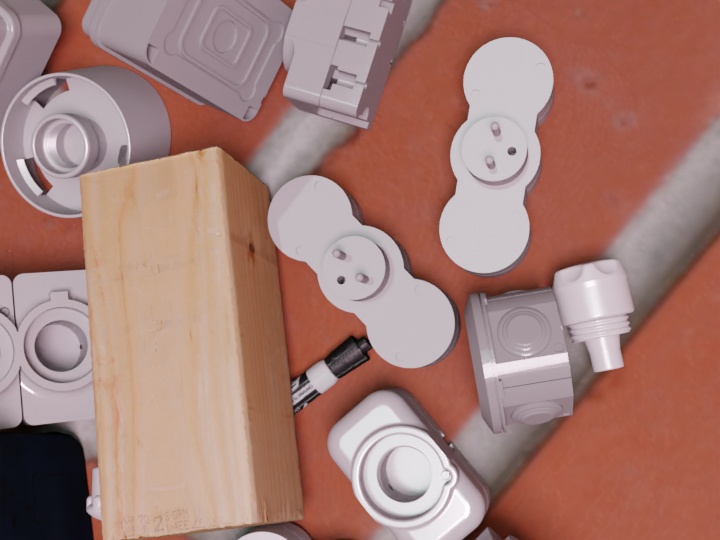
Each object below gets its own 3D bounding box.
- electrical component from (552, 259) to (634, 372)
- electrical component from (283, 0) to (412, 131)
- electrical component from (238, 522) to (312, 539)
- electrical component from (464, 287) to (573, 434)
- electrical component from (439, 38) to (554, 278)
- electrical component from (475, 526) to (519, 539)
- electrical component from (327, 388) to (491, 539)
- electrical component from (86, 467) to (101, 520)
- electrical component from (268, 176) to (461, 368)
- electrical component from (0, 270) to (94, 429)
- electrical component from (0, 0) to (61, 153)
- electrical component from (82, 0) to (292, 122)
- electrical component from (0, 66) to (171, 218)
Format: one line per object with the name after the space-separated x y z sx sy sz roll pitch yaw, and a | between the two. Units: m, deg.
0.136 0.027 0.617 0.043 0.043 0.062 -13 84 10 | electrical component
-0.011 -0.139 0.655 0.056 0.050 0.089 18 89 12 | electrical component
-0.014 0.188 0.615 0.138 0.074 0.052 15 90 10 | electrical component
0.089 0.049 0.607 0.051 0.080 0.080 -10 84 5 | electrical component
0.078 -0.066 0.620 0.052 0.074 0.138 9 87 11 | electrical component
0.112 0.212 0.562 0.150 0.089 0.061 43 94 -8 | electrical component
0.028 0.117 0.623 0.054 0.059 0.095 -41 79 5 | electrical component
-0.143 0.123 0.664 0.048 0.048 0.062 -3 78 11 | electrical component
0.000 0.000 0.630 0.052 0.074 0.138 -45 79 5 | electrical component
-0.232 0.051 0.640 0.150 0.062 0.089 -4 84 -23 | electrical component
-0.252 -0.132 0.679 0.078 0.057 0.113 40 116 11 | electrical component
-0.099 -0.146 0.639 0.057 0.113 0.078 27 91 31 | electrical component
-0.176 -0.082 0.689 0.099 0.064 0.099 2 99 14 | electrical component
